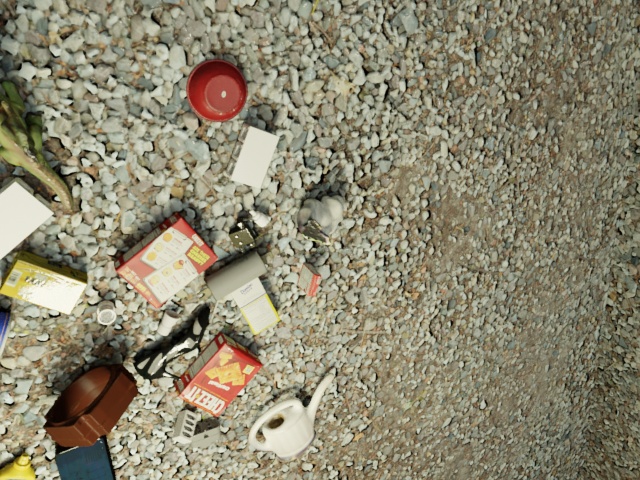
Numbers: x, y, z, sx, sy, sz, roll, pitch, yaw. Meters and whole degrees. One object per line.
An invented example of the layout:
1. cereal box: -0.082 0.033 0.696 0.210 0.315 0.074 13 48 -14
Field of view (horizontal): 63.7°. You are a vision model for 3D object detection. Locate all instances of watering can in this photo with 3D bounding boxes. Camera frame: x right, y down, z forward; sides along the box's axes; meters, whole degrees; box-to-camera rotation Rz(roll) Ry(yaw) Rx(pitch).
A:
1. watering can: -0.071 0.609 1.741 0.350 0.105 0.220 -29 121 -14

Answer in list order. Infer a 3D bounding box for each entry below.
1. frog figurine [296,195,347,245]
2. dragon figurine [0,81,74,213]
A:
1. frog figurine: 0.005 -0.077 1.540 0.136 0.121 0.163 43 51 -25
2. dragon figurine: -0.624 -0.203 1.073 0.123 0.245 0.403 -37 119 -15
